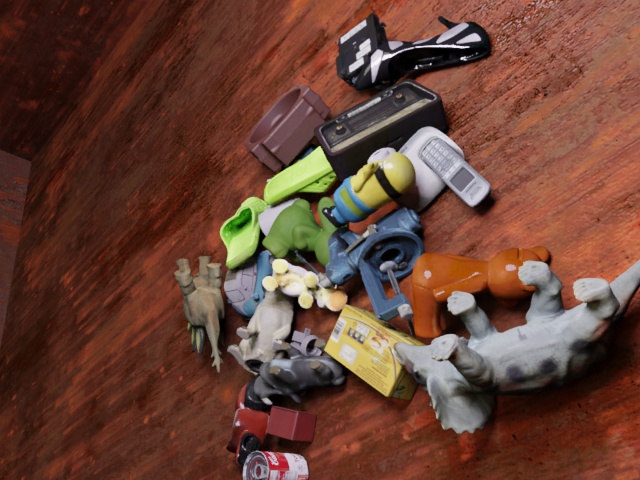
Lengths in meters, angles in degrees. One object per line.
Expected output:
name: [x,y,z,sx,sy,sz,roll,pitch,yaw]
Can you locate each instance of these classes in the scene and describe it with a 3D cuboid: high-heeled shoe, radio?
high-heeled shoe: [0.195,-0.335,1.031,0.249,0.086,0.145,-38,57,9]
radio: [0.110,-0.211,1.018,0.230,0.073,0.131,-27,40,-3]

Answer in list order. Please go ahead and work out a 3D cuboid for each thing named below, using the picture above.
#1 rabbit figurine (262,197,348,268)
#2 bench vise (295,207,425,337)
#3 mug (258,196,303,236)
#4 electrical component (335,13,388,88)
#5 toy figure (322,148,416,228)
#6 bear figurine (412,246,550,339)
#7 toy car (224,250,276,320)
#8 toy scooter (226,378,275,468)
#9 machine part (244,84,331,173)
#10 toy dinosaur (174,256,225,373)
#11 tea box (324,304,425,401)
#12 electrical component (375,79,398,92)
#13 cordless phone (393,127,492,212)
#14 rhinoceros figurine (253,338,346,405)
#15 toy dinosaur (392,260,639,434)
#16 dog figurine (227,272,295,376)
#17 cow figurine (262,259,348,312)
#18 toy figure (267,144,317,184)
rabbit figurine: [-0.002,-0.003,1.109,0.170,0.121,0.159,29,87,31]
bench vise: [0.094,0.054,0.932,0.224,0.128,0.241,-29,42,10]
mug: [-0.075,-0.059,1.220,0.107,0.080,0.110,-30,47,20]
electrical component: [0.091,-0.391,1.140,0.115,0.058,0.134,-25,56,39]
toy figure: [0.087,-0.086,0.942,0.180,0.089,0.082,-44,15,30]
bear figurine: [0.242,0.072,0.810,0.196,0.131,0.120,0,31,17]
toy car: [-0.161,0.095,1.213,0.109,0.103,0.161,-12,65,42]
toy scooter: [-0.143,0.375,1.071,0.184,0.075,0.135,-82,11,-47]
machine part: [-0.078,-0.263,1.261,0.201,0.087,0.202,-47,23,3]
toy dinosaur: [-0.264,0.152,1.226,0.472,0.105,0.198,-147,48,-73]
tea box: [0.097,0.189,0.919,0.170,0.068,0.098,28,94,48]
electrical component: [0.130,-0.375,1.172,0.075,0.047,0.119,-47,46,20]
cordless phone: [0.204,-0.094,0.935,0.146,0.088,0.184,-49,48,18]
rhinoceros figurine: [-0.044,0.253,1.013,0.190,0.112,0.073,-18,34,23]
toy dinosaur: [0.279,0.140,0.704,0.405,0.192,0.131,-21,33,22]
dog figurine: [-0.101,0.173,1.139,0.172,0.121,0.191,-61,5,42]
cow figurine: [-0.024,0.095,1.068,0.167,0.098,0.068,24,90,6]
toy figure: [-0.063,-0.163,1.261,0.154,0.064,0.058,-40,56,25]
